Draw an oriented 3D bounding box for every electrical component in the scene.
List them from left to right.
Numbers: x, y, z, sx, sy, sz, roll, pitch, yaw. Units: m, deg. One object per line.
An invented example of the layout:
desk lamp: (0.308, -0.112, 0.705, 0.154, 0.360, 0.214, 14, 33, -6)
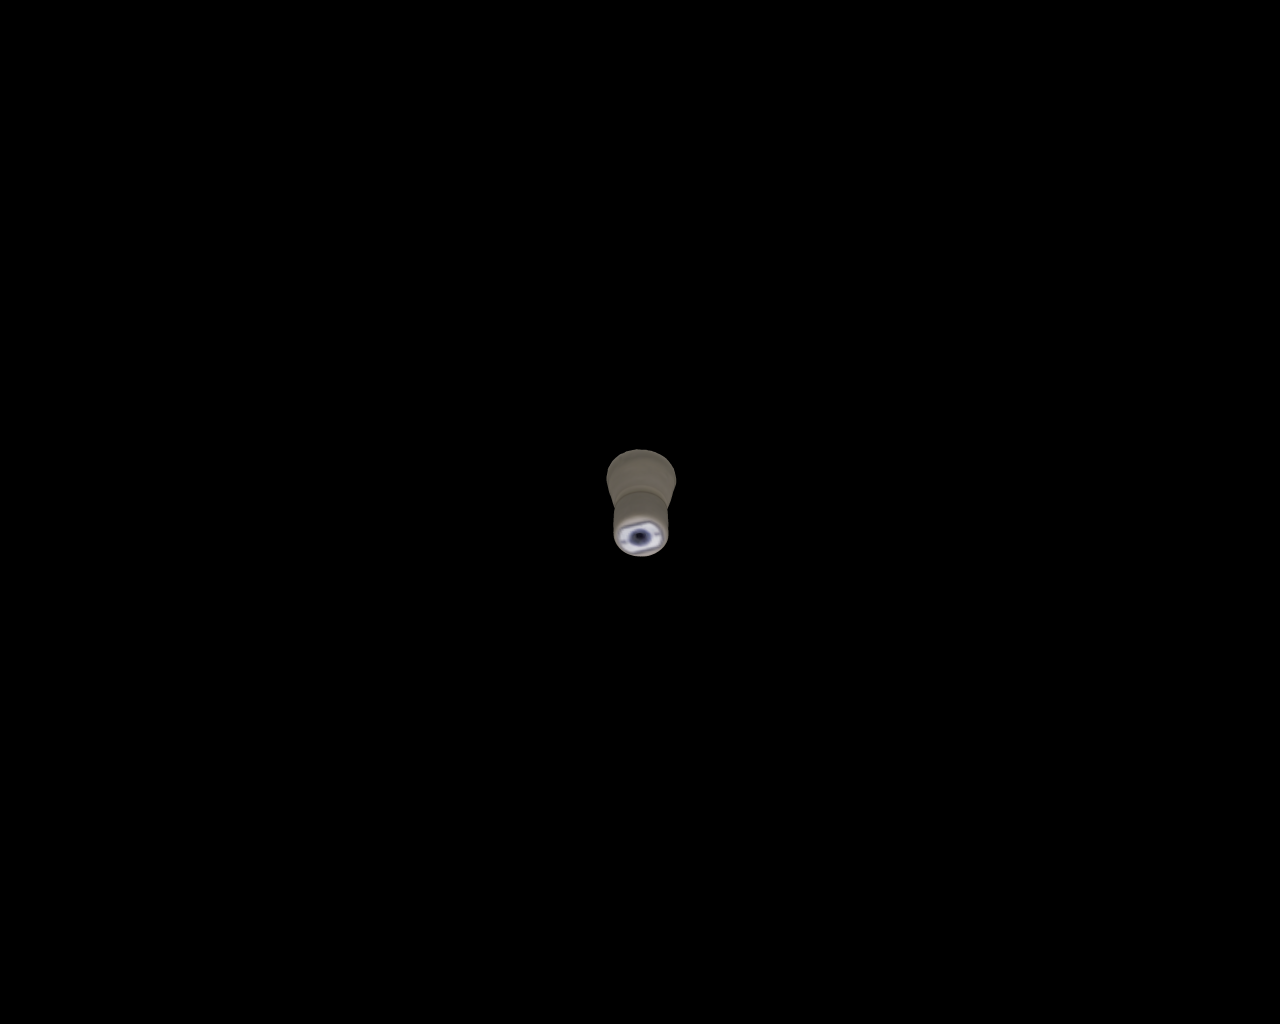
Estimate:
electrical component: (0.001, -0.003, 0.650, 0.044, 0.044, 0.065, 0, 37, 0)
